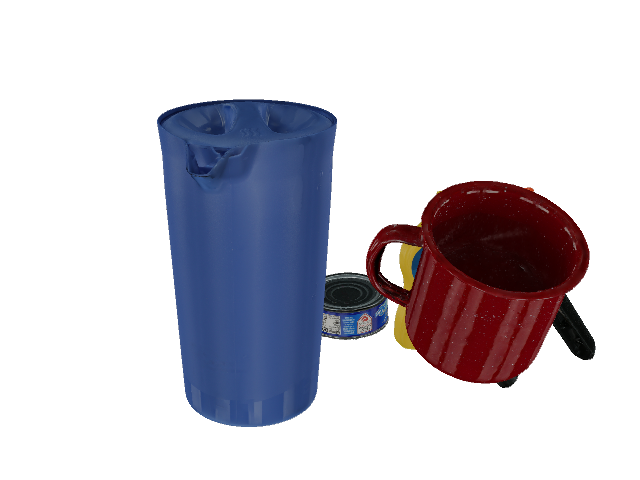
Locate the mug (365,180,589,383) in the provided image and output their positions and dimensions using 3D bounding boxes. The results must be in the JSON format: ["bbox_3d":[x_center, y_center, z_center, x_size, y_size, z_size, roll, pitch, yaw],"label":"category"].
[{"bbox_3d":[0.083,0.024,0.605,0.117,0.081,0.093,12,43,1],"label":"mug"}]

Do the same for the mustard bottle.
[{"bbox_3d":[0.143,0.035,1.291,0.096,0.192,0.058,0,14,-11],"label":"mustard bottle"}]

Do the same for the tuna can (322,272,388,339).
[{"bbox_3d":[0.027,0.066,1.094,0.086,0.034,0.086,-2,25,1],"label":"tuna can"}]

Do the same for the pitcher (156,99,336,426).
[{"bbox_3d":[-0.051,0.013,0.839,0.149,0.243,0.145,-9,23,-24],"label":"pitcher"}]

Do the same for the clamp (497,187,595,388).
[{"bbox_3d":[0.179,0.043,0.932,0.120,0.171,0.039,-23,7,-40],"label":"clamp"}]
